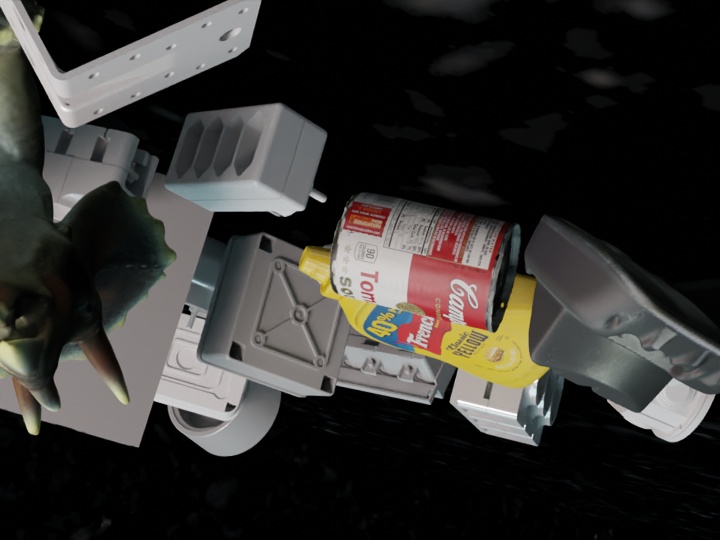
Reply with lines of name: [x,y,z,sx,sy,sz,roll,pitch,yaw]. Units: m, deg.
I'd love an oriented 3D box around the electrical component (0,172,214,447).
electrical component: [-0.180,0.021,0.766,0.105,0.186,0.060,18,167,-9]

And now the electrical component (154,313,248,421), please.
electrical component: [-0.156,0.084,0.971,0.113,0.078,0.057,17,164,-4]

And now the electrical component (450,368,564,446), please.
electrical component: [0.129,0.088,0.896,0.062,0.089,0.150,11,167,19]

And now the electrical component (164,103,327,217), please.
electrical component: [-0.051,-0.054,0.604,0.083,0.047,0.076,3,162,45]

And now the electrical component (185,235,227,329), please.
electrical component: [-0.138,0.009,0.899,0.077,0.079,0.043,23,172,-21]

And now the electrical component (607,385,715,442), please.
electrical component: [0.218,0.078,0.771,0.051,0.080,0.080,23,166,-7]

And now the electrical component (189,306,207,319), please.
electrical component: [-0.091,0.040,1.026,0.105,0.060,0.186,15,167,3]

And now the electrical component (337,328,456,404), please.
electrical component: [0.026,0.077,1.029,0.121,0.078,0.063,8,143,33]

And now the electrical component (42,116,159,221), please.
electrical component: [-0.189,-0.063,0.712,0.089,0.055,0.050,13,167,15]

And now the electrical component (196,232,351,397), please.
electrical component: [-0.064,0.038,0.875,0.109,0.108,0.056,24,162,-32]

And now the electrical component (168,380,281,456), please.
electrical component: [-0.139,0.122,1.058,0.108,0.108,0.060,7,159,34]

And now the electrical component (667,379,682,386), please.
electrical component: [0.177,0.041,0.704,0.095,0.059,0.053,16,167,-1]

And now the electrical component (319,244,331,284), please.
electrical component: [0.000,0.000,0.803,0.061,0.035,0.035,9,166,18]
